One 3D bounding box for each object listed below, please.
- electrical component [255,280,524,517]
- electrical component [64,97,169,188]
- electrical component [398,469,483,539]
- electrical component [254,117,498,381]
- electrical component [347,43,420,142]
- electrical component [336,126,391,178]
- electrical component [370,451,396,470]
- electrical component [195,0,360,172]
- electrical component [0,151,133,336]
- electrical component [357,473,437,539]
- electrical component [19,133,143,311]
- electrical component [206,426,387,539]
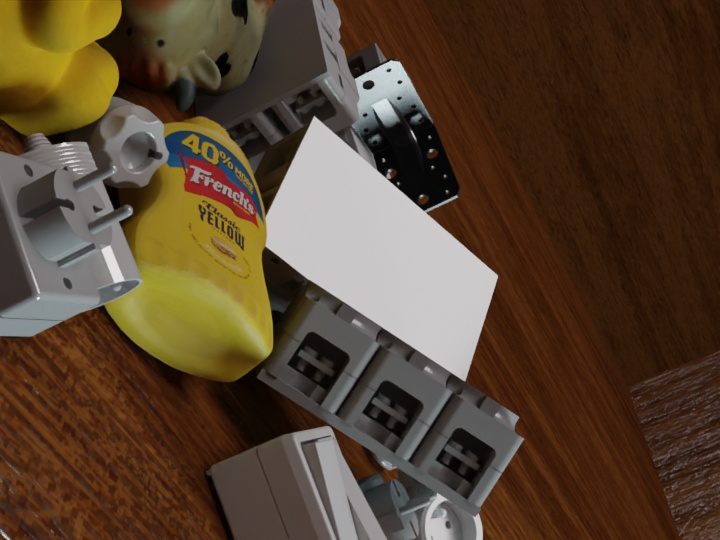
[{"bbox_3d":[0.016,0.073,0.647,0.150,0.061,0.089,34,-2,-7],"label":"electrical component"},{"bbox_3d":[-0.132,-0.069,0.557,0.062,0.043,0.043,26,-15,40],"label":"electrical component"},{"bbox_3d":[0.040,0.178,0.724,0.052,0.074,0.138,26,60,-27],"label":"electrical component"},{"bbox_3d":[0.000,0.000,0.743,0.186,0.060,0.105,39,54,-25],"label":"electrical component"},{"bbox_3d":[0.020,-0.152,0.962,0.089,0.056,0.050,49,21,-47],"label":"electrical component"},{"bbox_3d":[-0.007,-0.065,0.967,0.089,0.062,0.150,36,32,-62],"label":"electrical component"},{"bbox_3d":[0.036,0.120,0.818,0.048,0.062,0.048,57,16,-27],"label":"electrical component"},{"bbox_3d":[-0.069,-0.165,0.829,0.060,0.105,0.186,51,20,-45],"label":"electrical component"},{"bbox_3d":[-0.127,-0.017,0.437,0.065,0.077,0.047,68,15,11],"label":"electrical component"},{"bbox_3d":[0.011,0.151,0.651,0.047,0.076,0.083,67,14,7],"label":"electrical component"},{"bbox_3d":[-0.135,-0.024,0.490,0.081,0.043,0.043,67,15,7],"label":"electrical component"},{"bbox_3d":[-0.028,0.135,0.570,0.096,0.061,0.062,68,15,11],"label":"electrical component"}]
